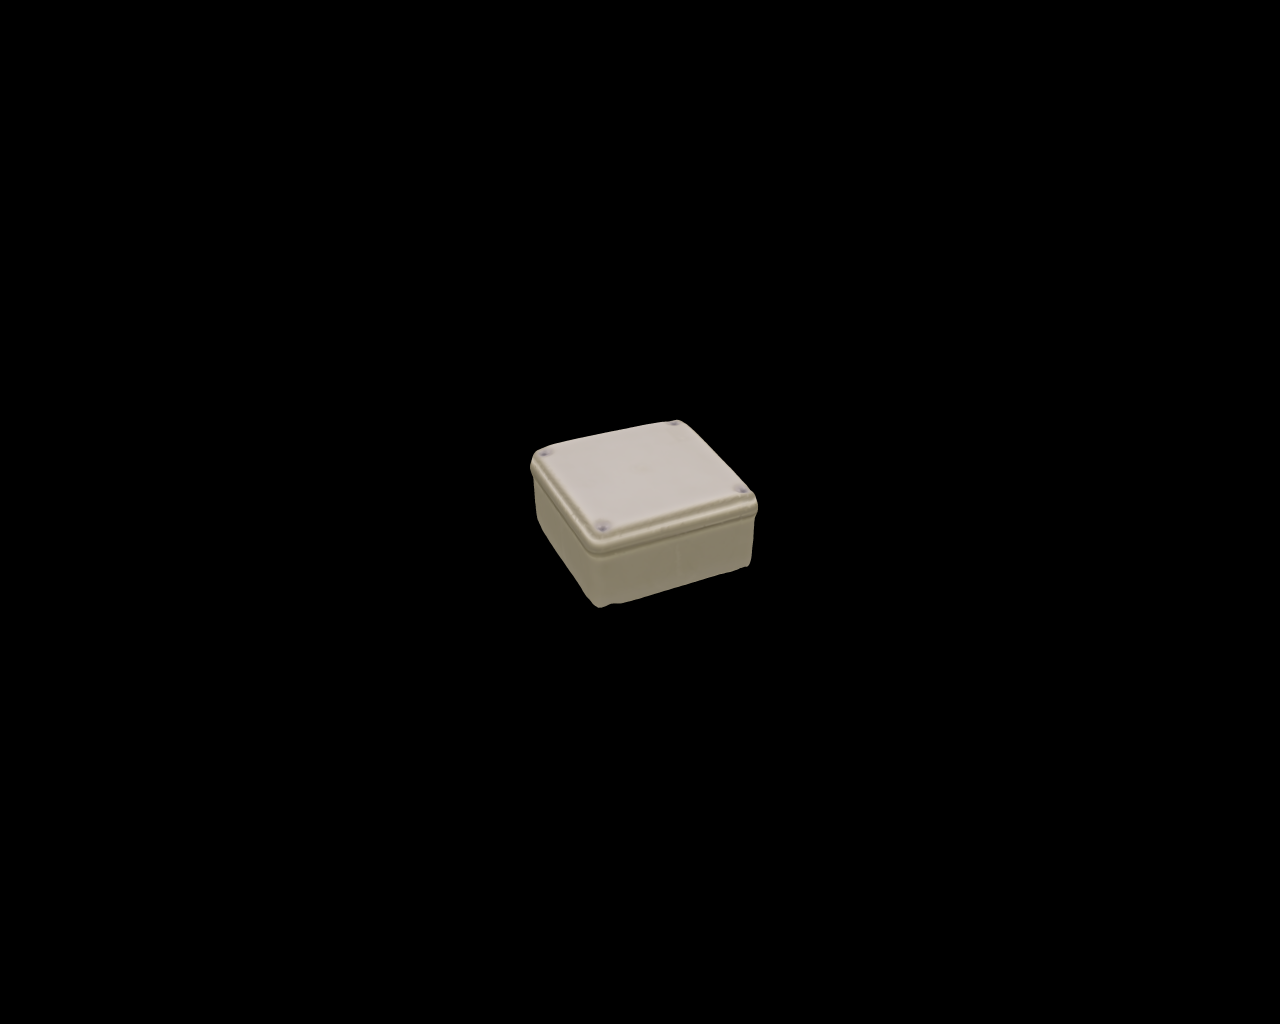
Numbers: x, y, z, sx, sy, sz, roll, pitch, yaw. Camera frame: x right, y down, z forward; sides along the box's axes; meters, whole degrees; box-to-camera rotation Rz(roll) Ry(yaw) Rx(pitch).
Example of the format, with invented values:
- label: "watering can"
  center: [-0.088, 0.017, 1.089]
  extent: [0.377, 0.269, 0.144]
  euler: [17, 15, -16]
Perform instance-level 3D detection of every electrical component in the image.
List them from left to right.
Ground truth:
- label: "electrical component"
  center: [0.001, -0.003, 0.650]
  extent: [0.109, 0.056, 0.109]
  euler: [-14, 36, -20]
